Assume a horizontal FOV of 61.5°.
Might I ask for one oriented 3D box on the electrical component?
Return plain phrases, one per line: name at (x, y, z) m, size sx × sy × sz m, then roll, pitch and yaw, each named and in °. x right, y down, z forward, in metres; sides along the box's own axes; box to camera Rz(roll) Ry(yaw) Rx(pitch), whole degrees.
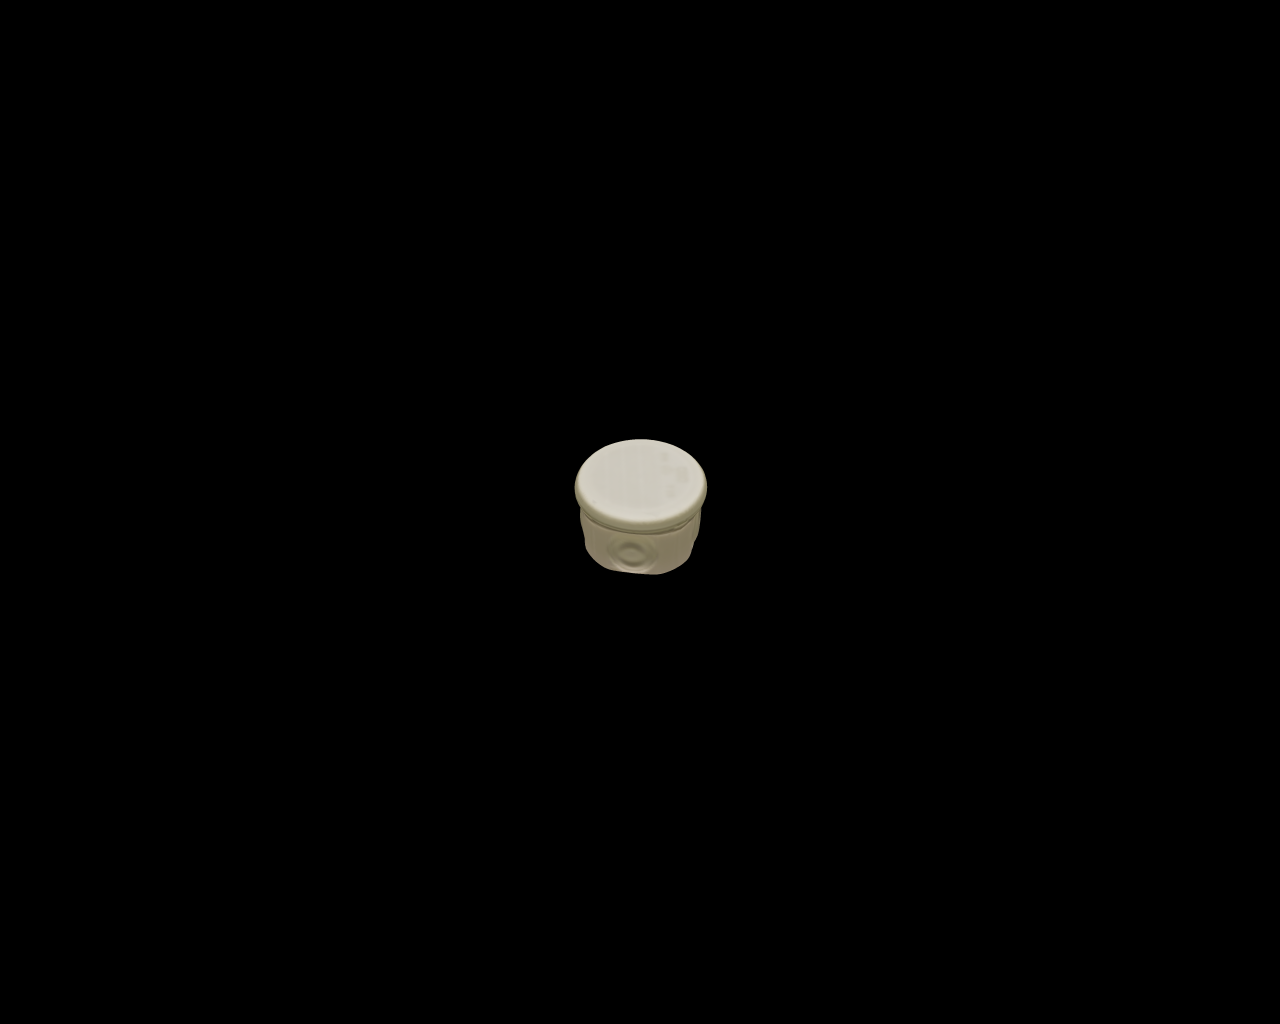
electrical component at (0.001, -0.003, 0.650) m, size 0.080 × 0.050 × 0.080 m, roll 0°, pitch 43°, yaw 0°
